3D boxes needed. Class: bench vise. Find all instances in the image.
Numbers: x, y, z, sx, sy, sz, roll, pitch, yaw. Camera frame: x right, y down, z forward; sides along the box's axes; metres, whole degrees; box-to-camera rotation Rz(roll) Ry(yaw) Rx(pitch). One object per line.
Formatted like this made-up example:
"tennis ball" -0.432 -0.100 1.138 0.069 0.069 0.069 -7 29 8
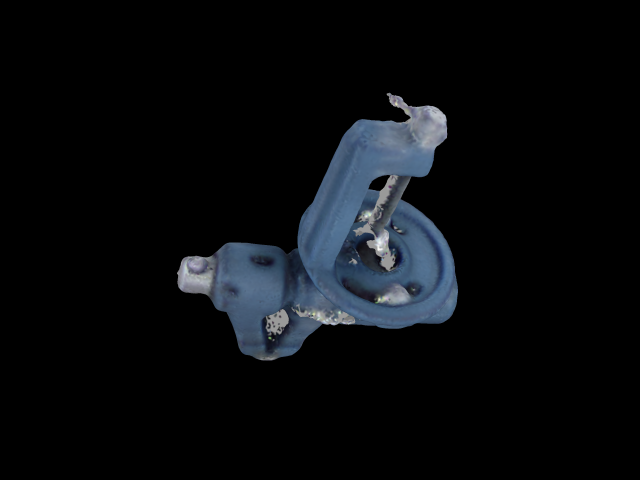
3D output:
"bench vise" 0.008 0.010 0.393 0.208 0.220 0.121 -20 55 -14
